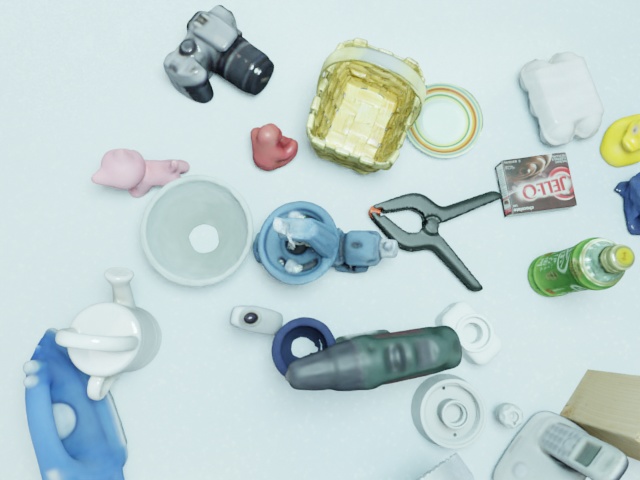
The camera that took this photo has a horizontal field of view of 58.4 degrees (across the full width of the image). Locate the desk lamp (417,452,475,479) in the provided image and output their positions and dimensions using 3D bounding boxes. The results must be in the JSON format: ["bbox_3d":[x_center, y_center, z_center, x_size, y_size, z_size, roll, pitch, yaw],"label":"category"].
[{"bbox_3d":[0.171,0.378,0.749,0.118,0.213,0.203,-33,83,-7],"label":"desk lamp"}]

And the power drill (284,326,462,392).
[{"bbox_3d":[0.068,0.164,0.783,0.229,0.208,0.075,-10,81,-4],"label":"power drill"}]

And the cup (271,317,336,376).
[{"bbox_3d":[-0.011,0.167,0.837,0.117,0.095,0.092,30,81,3],"label":"cup"}]

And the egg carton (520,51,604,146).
[{"bbox_3d":[0.392,-0.230,0.933,0.107,0.069,0.150,-17,82,-5],"label":"egg carton"}]

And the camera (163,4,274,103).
[{"bbox_3d":[-0.152,-0.282,0.903,0.137,0.101,0.143,35,81,4],"label":"camera"}]

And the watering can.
[{"bbox_3d":[-0.290,0.127,0.782,0.101,0.194,0.173,-12,81,-4],"label":"watering can"}]

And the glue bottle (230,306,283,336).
[{"bbox_3d":[-0.093,0.111,0.803,0.078,0.173,0.037,9,80,0],"label":"glue bottle"}]

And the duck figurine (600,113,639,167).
[{"bbox_3d":[0.513,-0.171,0.919,0.104,0.086,0.077,-39,84,-8],"label":"duck figurine"}]

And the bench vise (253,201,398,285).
[{"bbox_3d":[0.004,-0.009,0.803,0.207,0.219,0.121,-14,81,-4],"label":"bench vise"}]

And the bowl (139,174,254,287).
[{"bbox_3d":[-0.181,-0.010,0.870,0.167,0.074,0.167,0,80,-2],"label":"bowl"}]

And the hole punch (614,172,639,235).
[{"bbox_3d":[0.541,-0.064,0.900,0.108,0.091,0.101,-6,81,-3],"label":"hole punch"}]

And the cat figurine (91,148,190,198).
[{"bbox_3d":[-0.269,-0.106,0.860,0.128,0.117,0.067,-2,80,-3],"label":"cat figurine"}]

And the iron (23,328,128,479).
[{"bbox_3d":[-0.362,0.243,0.786,0.118,0.141,0.258,-21,82,-5],"label":"iron"}]

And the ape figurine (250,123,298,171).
[{"bbox_3d":[-0.076,-0.151,0.889,0.078,0.092,0.076,40,81,5],"label":"ape figurine"}]

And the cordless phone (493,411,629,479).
[{"bbox_3d":[0.327,0.318,0.780,0.094,0.185,0.148,37,81,4],"label":"cordless phone"}]
